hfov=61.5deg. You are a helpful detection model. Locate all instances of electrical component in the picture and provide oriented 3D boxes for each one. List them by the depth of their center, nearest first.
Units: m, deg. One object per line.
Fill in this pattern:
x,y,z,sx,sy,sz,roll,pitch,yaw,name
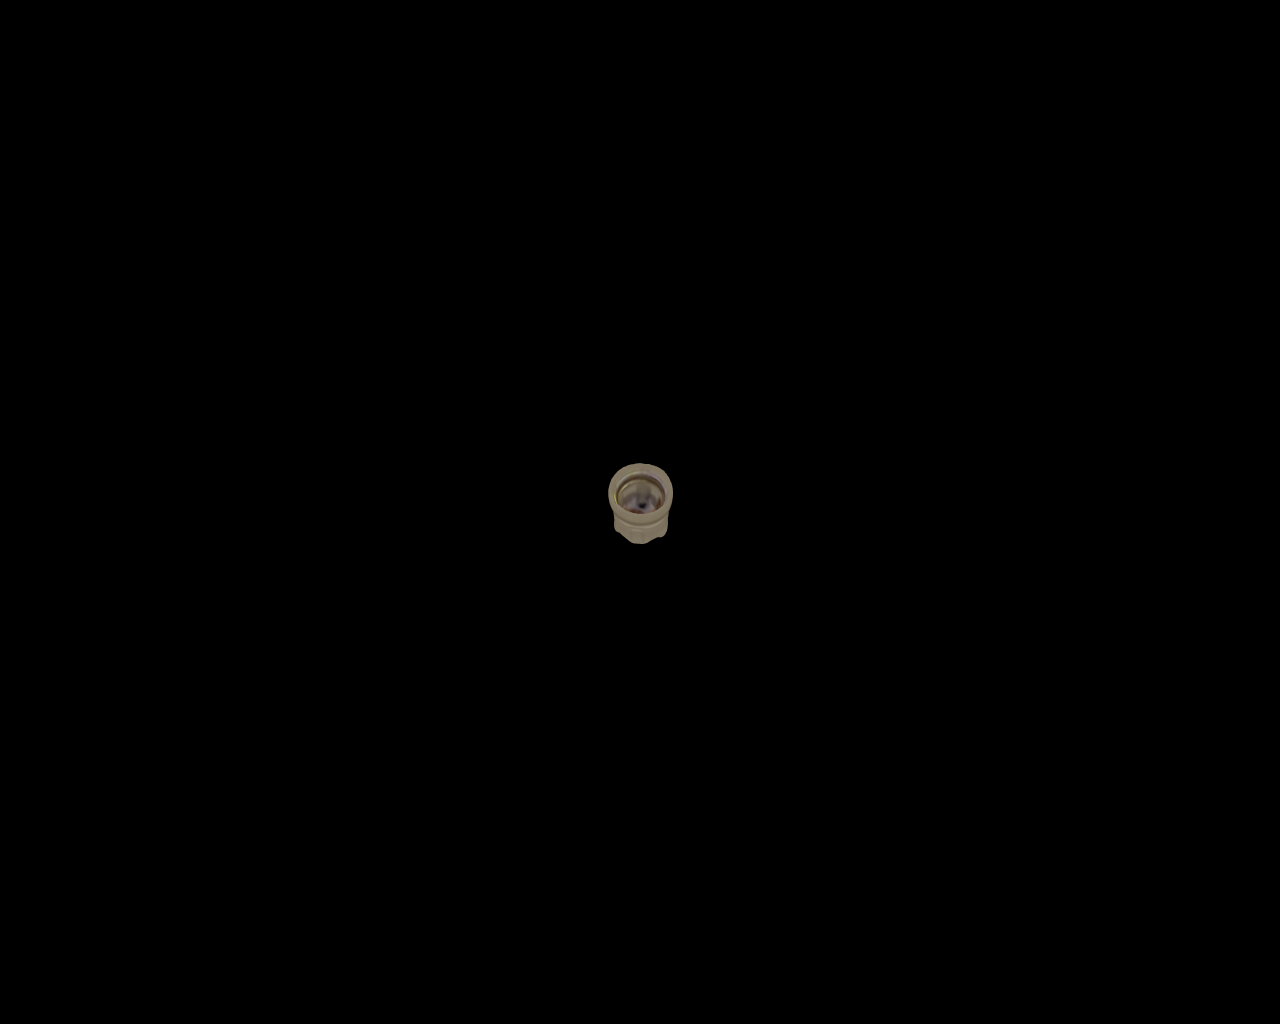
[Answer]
0.001,-0.003,0.650,0.040,0.040,0.046,0,-31,0,electrical component
